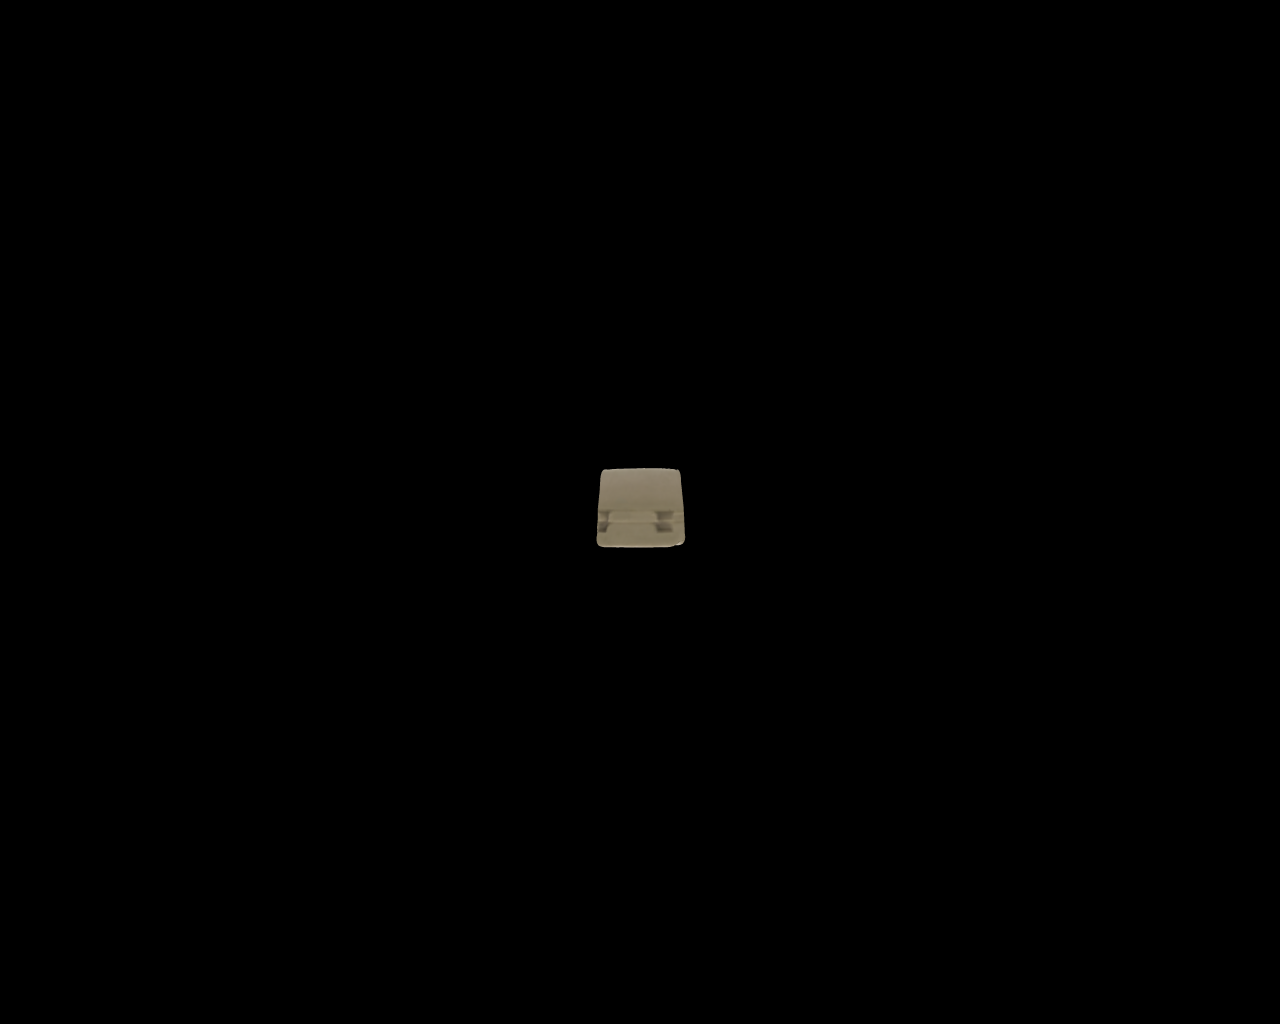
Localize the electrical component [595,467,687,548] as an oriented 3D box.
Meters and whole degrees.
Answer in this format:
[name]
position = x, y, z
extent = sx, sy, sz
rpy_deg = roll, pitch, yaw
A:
[electrical component]
position = 0.001, -0.003, 0.650
extent = 0.055, 0.047, 0.055
rpy_deg = 0, 0, 0
